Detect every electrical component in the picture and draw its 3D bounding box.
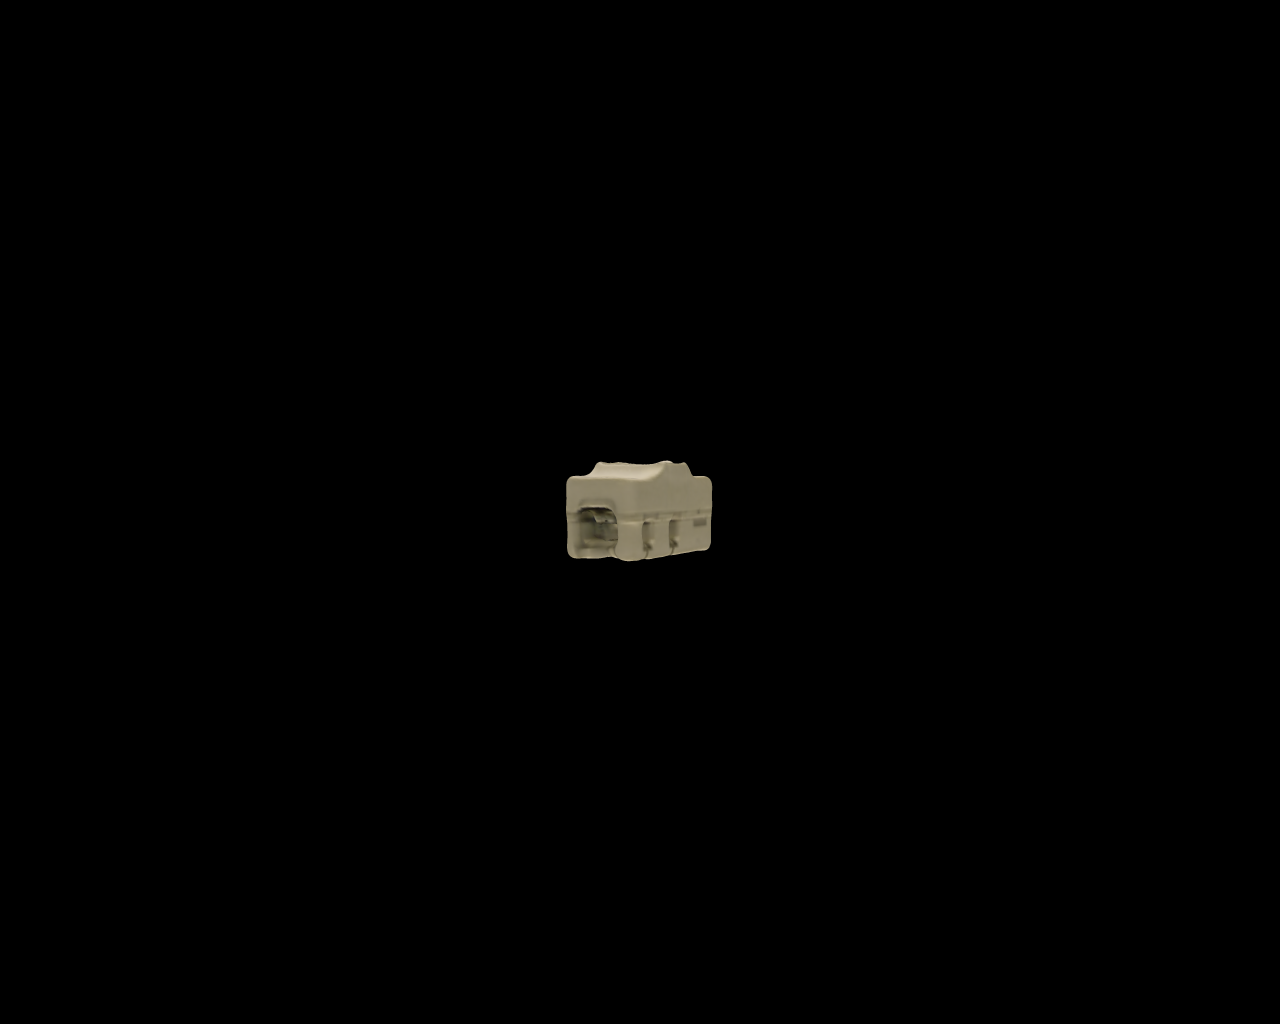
[{"bbox_3d":[0.001,-0.003,0.650,0.050,0.055,0.089,2,3,36],"label":"electrical component"}]
